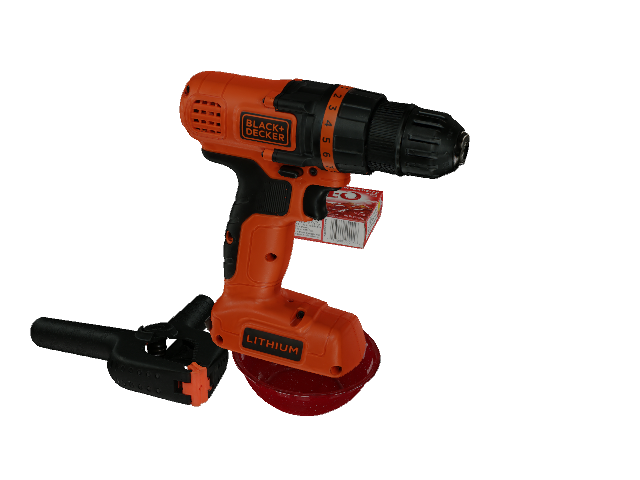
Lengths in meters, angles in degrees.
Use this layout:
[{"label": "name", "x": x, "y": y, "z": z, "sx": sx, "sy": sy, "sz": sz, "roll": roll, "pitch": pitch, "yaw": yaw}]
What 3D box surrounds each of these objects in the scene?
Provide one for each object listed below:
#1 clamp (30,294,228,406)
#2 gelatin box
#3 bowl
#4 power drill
[{"label": "clamp", "x": -0.125, "y": 0.084, "z": 0.869, "sx": 0.164, "sy": 0.036, "sz": 0.210, "roll": -10, "pitch": 16, "yaw": -32}, {"label": "gelatin box", "x": 0.005, "y": -0.026, "z": 0.954, "sx": 0.089, "sy": 0.030, "sz": 0.073, "roll": 9, "pitch": 26, "yaw": 12}, {"label": "bowl", "x": -0.016, "y": 0.143, "z": 1.169, "sx": 0.162, "sy": 0.055, "sz": 0.162, "roll": 3, "pitch": 28, "yaw": -2}, {"label": "power drill", "x": -0.003, "y": -0.010, "z": 0.680, "sx": 0.185, "sy": 0.188, "sz": 0.057, "roll": 13, "pitch": 25, "yaw": 21}]
